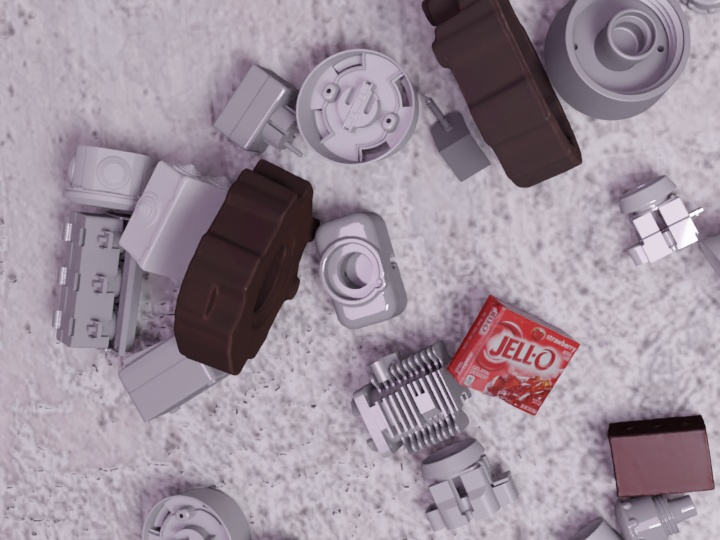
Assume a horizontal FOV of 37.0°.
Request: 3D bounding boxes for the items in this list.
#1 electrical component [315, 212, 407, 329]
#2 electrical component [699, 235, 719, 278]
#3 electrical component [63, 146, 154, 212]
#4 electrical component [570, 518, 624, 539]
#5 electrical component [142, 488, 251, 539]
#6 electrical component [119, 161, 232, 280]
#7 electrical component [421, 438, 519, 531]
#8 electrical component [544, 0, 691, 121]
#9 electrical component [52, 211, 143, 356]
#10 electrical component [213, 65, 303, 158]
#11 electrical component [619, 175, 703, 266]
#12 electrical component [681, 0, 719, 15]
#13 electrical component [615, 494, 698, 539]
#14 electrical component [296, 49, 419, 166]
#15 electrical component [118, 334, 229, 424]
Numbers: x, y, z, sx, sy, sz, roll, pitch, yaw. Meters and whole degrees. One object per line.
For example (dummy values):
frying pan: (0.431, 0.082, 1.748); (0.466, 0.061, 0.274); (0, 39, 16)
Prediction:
electrical component: (0.000, 0.000, 0.921); (0.054, 0.059, 0.095); (-17, 89, 15)
electrical component: (0.308, 0.012, 0.823); (0.064, 0.099, 0.099); (-21, 88, 8)
electrical component: (-0.223, -0.080, 0.965); (0.080, 0.080, 0.051); (8, 90, 14)
electrical component: (0.195, 0.260, 0.892); (0.079, 0.044, 0.077); (-41, 83, 13)
electrical component: (-0.148, 0.247, 0.970); (0.099, 0.064, 0.099); (1, 93, 14)
electrical component: (-0.151, -0.040, 0.939); (0.048, 0.100, 0.099); (35, 101, 38)
electrical component: (0.087, 0.179, 0.910); (0.078, 0.058, 0.057); (-24, 90, 15)
electrical component: (0.204, -0.176, 0.840); (0.108, 0.060, 0.108); (0, 86, -4)
electrical component: (-0.236, 0.010, 0.974); (0.079, 0.063, 0.121); (16, 99, 55)
electrical component: (-0.075, -0.129, 0.939); (0.077, 0.047, 0.065); (37, 101, 10)
electrical component: (0.239, -0.042, 0.864); (0.066, 0.048, 0.055); (-28, 93, 14)
electrical component: (0.273, -0.227, 0.836); (0.048, 0.062, 0.048); (1, 93, 15)
electrical component: (0.243, 0.202, 0.877); (0.062, 0.048, 0.048); (-22, 87, 8)
electrical component: (0.001, -0.136, 0.910); (0.099, 0.064, 0.099); (1, 93, 15)
electrical component: (-0.159, 0.085, 0.965); (0.096, 0.062, 0.061); (-32, 85, 14)
